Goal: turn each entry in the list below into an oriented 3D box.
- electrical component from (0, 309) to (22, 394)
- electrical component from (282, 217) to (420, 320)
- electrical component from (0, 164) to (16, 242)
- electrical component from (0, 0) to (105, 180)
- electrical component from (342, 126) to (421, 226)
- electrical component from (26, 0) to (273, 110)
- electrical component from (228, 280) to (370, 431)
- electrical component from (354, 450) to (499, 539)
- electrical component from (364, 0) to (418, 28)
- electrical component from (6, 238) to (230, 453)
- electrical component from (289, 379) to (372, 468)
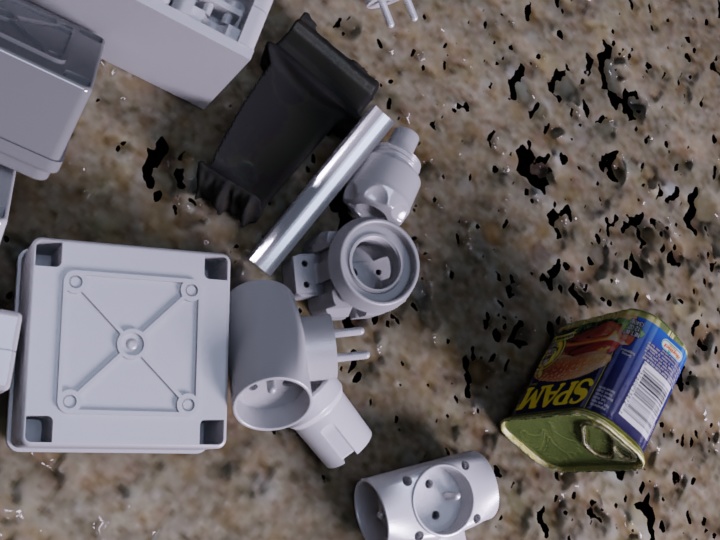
[{"bbox_3d":[-0.203,0.059,0.536,0.047,0.066,0.076,12,75,-23],"label":"electrical component"},{"bbox_3d":[0.000,0.000,0.647,0.078,0.057,0.058,-2,81,-25],"label":"electrical component"},{"bbox_3d":[-0.226,-0.039,0.517,0.109,0.108,0.056,17,114,-21],"label":"electrical component"},{"bbox_3d":[-0.192,-0.106,0.546,0.109,0.108,0.056,24,109,-19],"label":"electrical component"},{"bbox_3d":[0.018,-0.061,0.675,0.043,0.043,0.062,31,67,-17],"label":"electrical component"},{"bbox_3d":[-0.131,-0.162,0.598,0.150,0.089,0.061,25,71,-19],"label":"electrical component"},{"bbox_3d":[-0.035,0.045,0.603,0.079,0.044,0.077,-6,43,-8],"label":"electrical component"},{"bbox_3d":[0.044,0.155,0.644,0.077,0.044,0.079,-9,84,-26],"label":"electrical component"},{"bbox_3d":[0.014,-0.196,0.699,0.077,0.043,0.079,-22,90,-27],"label":"electrical component"},{"bbox_3d":[-0.129,0.043,0.579,0.109,0.056,0.108,5,78,-24],"label":"electrical component"},{"bbox_3d":[-0.020,0.088,0.631,0.040,0.040,0.046,-43,105,-25],"label":"electrical component"}]
